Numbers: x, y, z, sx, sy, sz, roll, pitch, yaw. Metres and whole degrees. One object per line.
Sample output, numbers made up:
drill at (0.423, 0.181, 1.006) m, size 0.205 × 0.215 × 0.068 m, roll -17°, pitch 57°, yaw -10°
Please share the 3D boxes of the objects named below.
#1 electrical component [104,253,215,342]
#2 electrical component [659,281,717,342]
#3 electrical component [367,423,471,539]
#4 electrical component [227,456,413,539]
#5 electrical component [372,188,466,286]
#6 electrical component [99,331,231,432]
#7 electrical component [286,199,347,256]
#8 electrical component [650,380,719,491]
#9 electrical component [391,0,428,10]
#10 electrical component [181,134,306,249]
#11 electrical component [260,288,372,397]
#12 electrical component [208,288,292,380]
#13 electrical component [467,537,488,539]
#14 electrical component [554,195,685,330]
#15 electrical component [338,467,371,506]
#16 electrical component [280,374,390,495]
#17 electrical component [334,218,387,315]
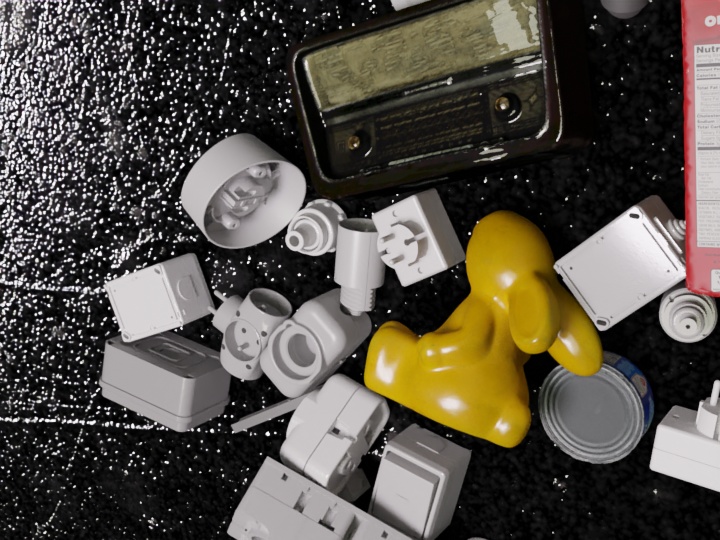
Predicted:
electrical component at (-0.196, 0.027, 1.044) m, size 0.096 × 0.061 × 0.061 m, roll -17°, pitch 94°, yaw 34°
electrical component at (0.237, 0.033, 0.775) m, size 0.040 × 0.078 × 0.040 m, roll 3°, pitch 100°, yaw 17°
electrical component at (0.048, 0.195, 0.941) m, size 0.062 × 0.061 × 0.096 m, roll 24°, pitch 115°, yaw 24°
electrical component at (-0.021, 0.248, 0.939) m, size 0.186 × 0.060 × 0.105 m, roll 29°, pitch 153°, yaw 2°
electrical component at (0.039, -0.023, 0.876) m, size 0.047 × 0.077 × 0.065 m, roll -24°, pitch 90°, yaw 34°
electrical component at (-0.189, 0.105, 1.051) m, size 0.113 × 0.078 × 0.057 m, roll 20°, pitch 110°, yaw 26°
electrical component at (-0.042, -0.033, 0.931) m, size 0.048 × 0.062 × 0.048 m, roll 9°, pitch 110°, yaw 25°
electrical component at (0.267, 0.118, 0.795) m, size 0.083 × 0.047 × 0.075 m, roll 15°, pitch 111°, yaw 27°
electrical component at (0.050, -0.222, 0.838) m, size 0.046 × 0.040 × 0.040 m, roll -13°, pitch 96°, yaw 27°
electrical component at (-0.104, -0.068, 0.942) m, size 0.064 × 0.099 × 0.099 m, roll 44°, pitch 121°, yaw 21°
electrical component at (-0.043, 0.067, 0.962) m, size 0.053 × 0.059 × 0.095 m, roll 48°, pitch 122°, yaw 11°
electrical component at (-0.111, 0.050, 1.008) m, size 0.079 × 0.044 × 0.077 m, roll 36°, pitch 119°, yaw 18°
electrical component at (0.100, 0.269, 0.940) m, size 0.045 × 0.045 × 0.055 m, roll 33°, pitch 119°, yaw 20°
electrical component at (0.204, -0.010, 0.789) m, size 0.096 × 0.061 × 0.061 m, roll -40°, pitch 81°, yaw 33°
electrical component at (-0.029, 0.197, 0.999) m, size 0.055 × 0.048 × 0.066 m, roll -27°, pitch 88°, yaw 26°
electrical component at (-0.025, 0.144, 0.952) m, size 0.059 × 0.095 × 0.053 m, roll 28°, pitch 160°, yaw 22°
electrical component at (0.000, 0.000, 0.927) m, size 0.043 × 0.043 × 0.081 m, roll 15°, pitch 111°, yaw 27°
